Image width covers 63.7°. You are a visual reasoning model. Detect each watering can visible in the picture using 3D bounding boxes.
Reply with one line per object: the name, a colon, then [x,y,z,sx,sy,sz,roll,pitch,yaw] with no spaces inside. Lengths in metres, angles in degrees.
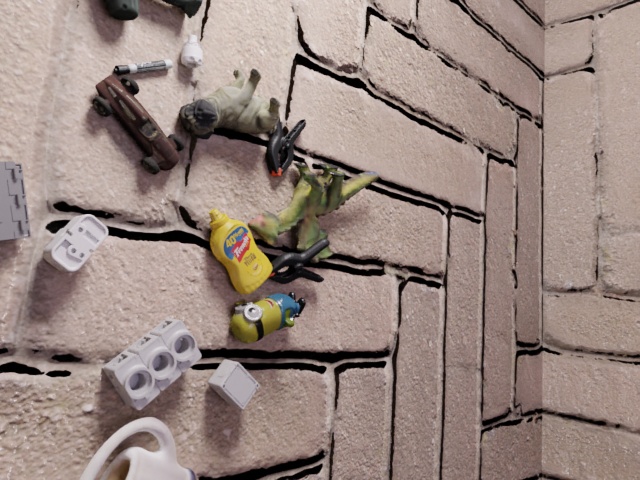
watering can: [-0.338,0.488,0.873,0.221,0.103,0.354,42,58,-34]

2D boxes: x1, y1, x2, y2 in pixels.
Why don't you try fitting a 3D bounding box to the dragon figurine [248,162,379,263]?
dragon figurine: [0.004,-0.065,1.284,0.411,0.123,0.241,-2,105,-43]
